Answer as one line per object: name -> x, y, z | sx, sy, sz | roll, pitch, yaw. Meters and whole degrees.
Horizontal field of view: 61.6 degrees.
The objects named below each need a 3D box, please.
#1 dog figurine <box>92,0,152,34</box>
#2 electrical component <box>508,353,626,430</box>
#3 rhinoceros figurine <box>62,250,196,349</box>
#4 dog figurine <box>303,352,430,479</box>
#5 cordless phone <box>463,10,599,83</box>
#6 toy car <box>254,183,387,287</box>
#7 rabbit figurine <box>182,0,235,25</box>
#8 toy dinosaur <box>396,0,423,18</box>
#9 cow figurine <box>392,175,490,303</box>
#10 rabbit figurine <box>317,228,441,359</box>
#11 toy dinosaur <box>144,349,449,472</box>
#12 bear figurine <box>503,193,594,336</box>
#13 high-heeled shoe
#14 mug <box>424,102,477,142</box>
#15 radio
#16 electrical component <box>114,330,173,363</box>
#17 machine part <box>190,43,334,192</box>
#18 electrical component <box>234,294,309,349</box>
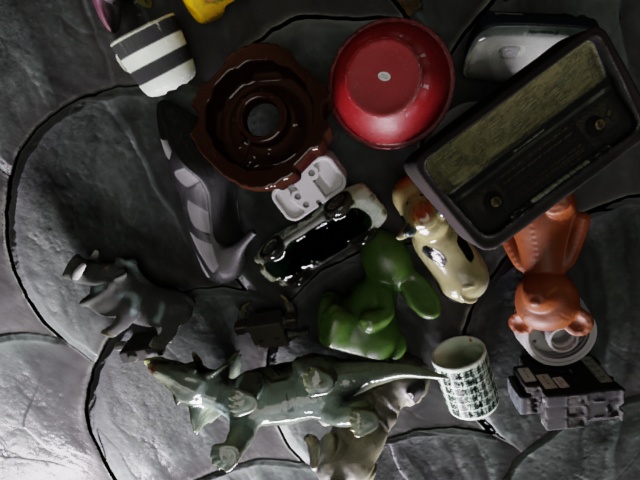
dog figurine -> -0.293, -0.348, 0.615 | 0.192, 0.108, 0.219 | -5, 129, 35
electrical component -> 0.343, 0.212, 0.768 | 0.134, 0.115, 0.058 | -6, 105, 5
rhinoceros figurine -> -0.279, 0.082, 0.782 | 0.190, 0.073, 0.112 | 23, 110, -5
dog figurine -> 0.080, 0.263, 0.777 | 0.121, 0.172, 0.190 | 34, 115, -20
cordless phone -> 0.245, -0.181, 0.659 | 0.147, 0.089, 0.184 | 3, 119, 2
toy car -> -0.002, -0.002, 0.736 | 0.202, 0.056, 0.073 | -33, 118, 23
rabbit figurine -> -0.150, -0.352, 0.597 | 0.122, 0.162, 0.173 | -21, 89, 23
toy dinosaur -> -0.026, -0.440, 0.573 | 0.198, 0.105, 0.471 | -44, 111, 8
cow figurine -> 0.155, 0.000, 0.699 | 0.085, 0.127, 0.194 | -31, 107, 10
rabbit figurine -> 0.085, 0.073, 0.737 | 0.159, 0.121, 0.170 | 18, 95, 4
toy dinosaur -> -0.039, 0.213, 0.768 | 0.405, 0.192, 0.131 | -5, 99, -4
bear figurine -> 0.276, 0.030, 0.685 | 0.120, 0.132, 0.195 | -2, 87, 39
high-heeled shoe -> -0.171, -0.059, 0.746 | 0.145, 0.086, 0.248 | -35, 85, 46
mug -> 0.191, -0.107, 0.681 | 0.110, 0.081, 0.107 | -5, 148, 44
radio -> 0.219, -0.101, 0.573 | 0.229, 0.073, 0.131 | -37, 100, 5
electrical component -> -0.273, 0.163, 0.814 | 0.094, 0.063, 0.021 | -9, 109, 8
machine part -> -0.069, -0.147, 0.664 | 0.179, 0.056, 0.179 | -1, 85, 9
electrical component -> -0.075, 0.123, 0.802 | 0.102, 0.045, 0.078 | -13, 136, 11
